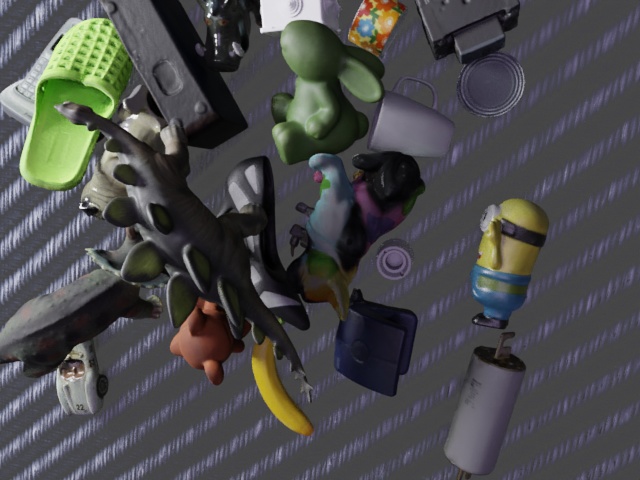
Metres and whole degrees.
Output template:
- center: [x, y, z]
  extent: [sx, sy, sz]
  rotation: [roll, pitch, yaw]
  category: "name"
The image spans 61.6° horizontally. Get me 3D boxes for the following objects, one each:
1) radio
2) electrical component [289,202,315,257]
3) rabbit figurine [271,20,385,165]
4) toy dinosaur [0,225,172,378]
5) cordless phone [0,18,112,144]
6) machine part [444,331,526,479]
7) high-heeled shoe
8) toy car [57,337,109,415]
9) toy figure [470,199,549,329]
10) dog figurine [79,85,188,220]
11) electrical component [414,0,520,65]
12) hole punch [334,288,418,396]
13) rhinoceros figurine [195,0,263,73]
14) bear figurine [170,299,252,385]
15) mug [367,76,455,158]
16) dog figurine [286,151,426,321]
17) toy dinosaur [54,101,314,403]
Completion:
- center: [-0.198, -0.241, 0.747]
  extent: [0.073, 0.131, 0.229]
  rotation: [-29, 94, 13]
  category: "radio"
- center: [0.000, -0.002, 0.800]
  extent: [0.102, 0.045, 0.078]
  rotation: [21, 75, 4]
  category: "electrical component"
- center: [0.004, -0.195, 0.692]
  extent: [0.159, 0.121, 0.170]
  rotation: [-1, 135, 7]
  category: "rabbit figurine"
- center: [-0.365, 0.107, 0.783]
  extent: [0.405, 0.192, 0.131]
  rotation: [-36, 79, -15]
  category: "toy dinosaur"
- center: [-0.371, -0.233, 0.817]
  extent: [0.147, 0.088, 0.184]
  rotation: [31, 85, 4]
  category: "cordless phone"
- center: [0.238, 0.246, 0.780]
  extent: [0.079, 0.079, 0.243]
  rotation: [14, 104, 8]
  category: "machine part"
- center: [-0.061, 0.001, 0.786]
  extent: [0.145, 0.086, 0.249]
  rotation: [-45, 82, 18]
  category: "high-heeled shoe"
- center: [-0.413, 0.199, 0.906]
  extent: [0.074, 0.056, 0.201]
  rotation: [-6, 99, 12]
  category: "toy car"
- center: [0.256, 0.032, 0.738]
  extent: [0.089, 0.082, 0.180]
  rotation: [6, 97, -2]
  category: "toy figure"
- center: [-0.291, -0.132, 0.814]
  extent: [0.191, 0.172, 0.121]
  rotation: [-23, 136, 37]
  category: "dog figurine"
- center: [0.186, -0.295, 0.685]
  extent: [0.115, 0.058, 0.134]
  rotation: [-22, 77, 15]
  category: "electrical component"
- center: [0.078, 0.156, 0.791]
  extent: [0.116, 0.092, 0.142]
  rotation: [10, 105, 13]
  category: "hole punch"
- center: [-0.120, -0.323, 0.729]
  extent: [0.073, 0.112, 0.190]
  rotation: [6, 93, 8]
  category: "rhinoceros figurine"
- center: [-0.169, 0.135, 0.777]
  extent: [0.132, 0.196, 0.120]
  rotation: [-19, 99, 15]
  category: "bear figurine"
- center: [0.129, -0.161, 0.732]
  extent: [0.107, 0.081, 0.109]
  rotation: [17, 97, -4]
  category: "mug"
- center: [0.049, -0.001, 0.726]
  extent: [0.192, 0.108, 0.219]
  rotation: [-2, 84, -1]
  category: "dog figurine"
- center: [-0.144, 0.017, 0.672]
  extent: [0.105, 0.199, 0.470]
  rotation: [-31, 116, 26]
  category: "toy dinosaur"
